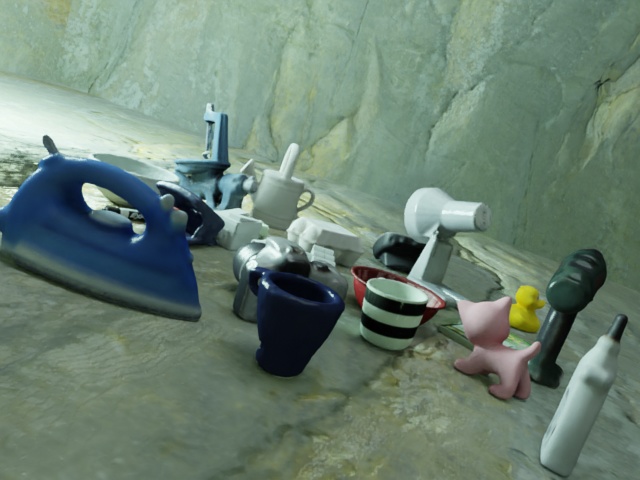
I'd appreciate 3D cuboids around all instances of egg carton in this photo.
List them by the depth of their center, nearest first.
[{"bbox_3d":[0.011,0.004,1.161,0.151,0.069,0.107,11,13,-36],"label":"egg carton"}]

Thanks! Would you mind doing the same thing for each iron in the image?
[{"bbox_3d":[-0.234,-0.017,0.657,0.258,0.141,0.119,21,11,7],"label":"iron"}]

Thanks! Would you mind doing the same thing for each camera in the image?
[{"bbox_3d":[-0.051,0.045,0.770,0.144,0.101,0.136,12,13,-31],"label":"camera"}]

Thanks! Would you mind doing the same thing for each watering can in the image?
[{"bbox_3d":[-0.094,-0.131,1.315,0.173,0.194,0.100,12,13,-32],"label":"watering can"}]

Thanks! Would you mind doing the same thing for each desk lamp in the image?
[{"bbox_3d":[0.256,0.009,1.176,0.118,0.213,0.202,11,13,-36],"label":"desk lamp"}]

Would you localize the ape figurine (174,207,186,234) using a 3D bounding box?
[{"bbox_3d":[-0.202,0.002,0.750,0.076,0.092,0.078,23,11,18],"label":"ape figurine"}]

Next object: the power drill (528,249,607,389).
[{"bbox_3d":[0.375,0.112,0.883,0.075,0.208,0.230,24,12,26],"label":"power drill"}]

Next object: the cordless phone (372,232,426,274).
[{"bbox_3d":[0.215,-0.019,1.314,0.148,0.185,0.094,15,12,-20],"label":"cordless phone"}]

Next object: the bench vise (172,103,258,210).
[{"bbox_3d":[-0.214,-0.170,1.236,0.207,0.220,0.121,20,11,5],"label":"bench vise"}]

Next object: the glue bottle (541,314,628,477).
[{"bbox_3d":[0.280,0.156,0.597,0.037,0.173,0.078,23,12,22],"label":"glue bottle"}]

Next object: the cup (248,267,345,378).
[{"bbox_3d":[-0.041,0.087,0.599,0.117,0.095,0.092,26,13,31],"label":"cup"}]

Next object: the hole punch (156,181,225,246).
[{"bbox_3d":[-0.219,-0.045,0.954,0.108,0.091,0.101,24,12,26],"label":"hole punch"}]

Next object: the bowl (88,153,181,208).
[{"bbox_3d":[-0.347,-0.102,1.057,0.167,0.075,0.167,18,11,-3],"label":"bowl"}]

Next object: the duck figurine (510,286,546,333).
[{"bbox_3d":[0.408,0.133,1.163,0.105,0.086,0.077,17,11,-10],"label":"duck figurine"}]

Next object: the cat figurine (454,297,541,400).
[{"bbox_3d":[0.239,0.135,0.776,0.067,0.118,0.127,9,14,-41],"label":"cat figurine"}]
